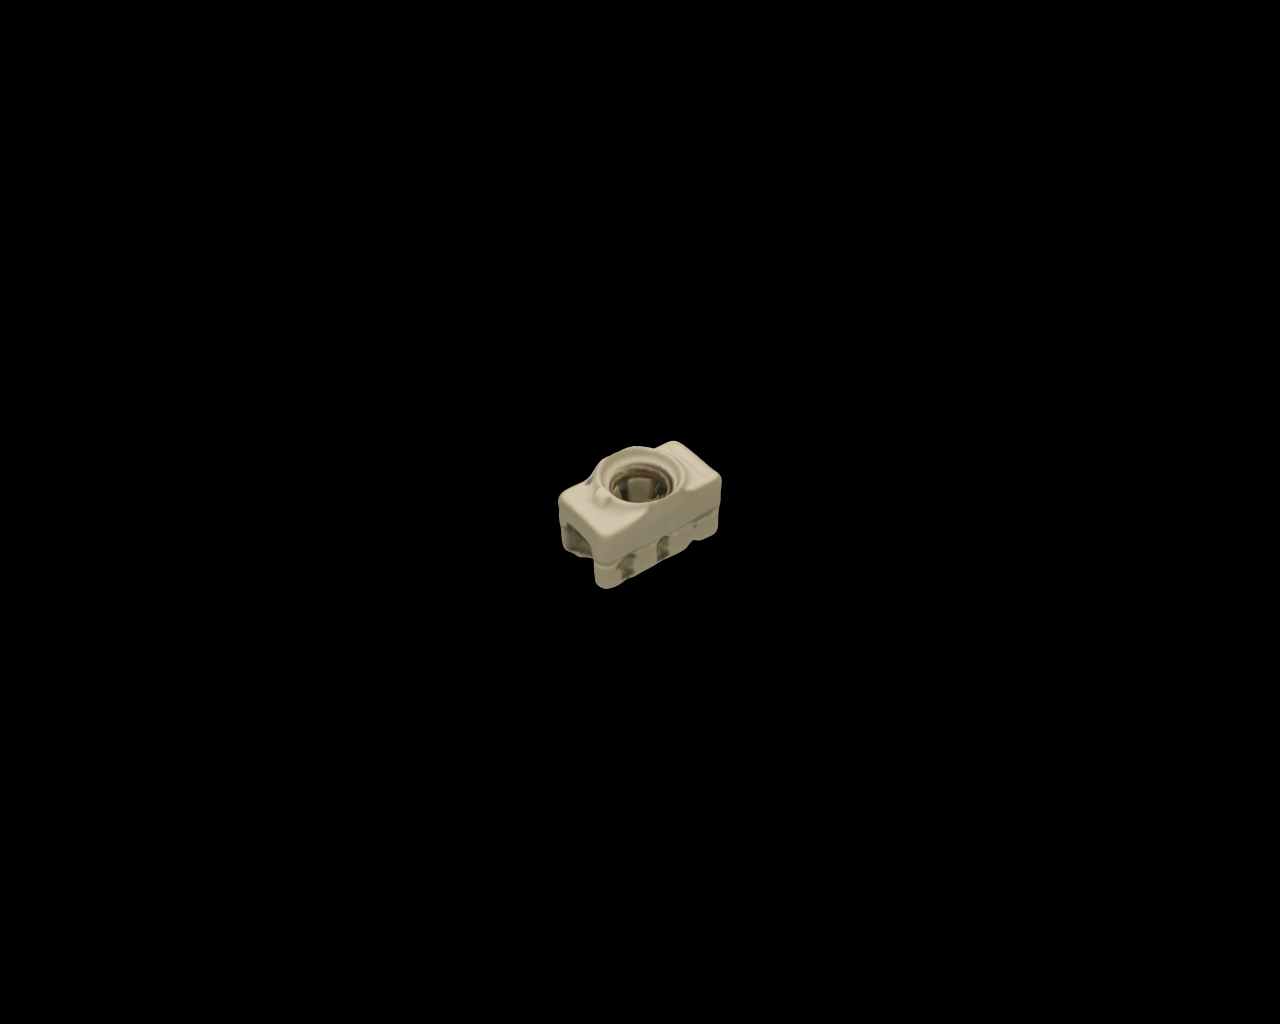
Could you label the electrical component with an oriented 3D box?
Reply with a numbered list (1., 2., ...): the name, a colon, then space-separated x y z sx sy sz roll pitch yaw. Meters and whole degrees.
1. electrical component: 0.001 -0.003 0.650 0.090 0.055 0.050 -27 50 -25
